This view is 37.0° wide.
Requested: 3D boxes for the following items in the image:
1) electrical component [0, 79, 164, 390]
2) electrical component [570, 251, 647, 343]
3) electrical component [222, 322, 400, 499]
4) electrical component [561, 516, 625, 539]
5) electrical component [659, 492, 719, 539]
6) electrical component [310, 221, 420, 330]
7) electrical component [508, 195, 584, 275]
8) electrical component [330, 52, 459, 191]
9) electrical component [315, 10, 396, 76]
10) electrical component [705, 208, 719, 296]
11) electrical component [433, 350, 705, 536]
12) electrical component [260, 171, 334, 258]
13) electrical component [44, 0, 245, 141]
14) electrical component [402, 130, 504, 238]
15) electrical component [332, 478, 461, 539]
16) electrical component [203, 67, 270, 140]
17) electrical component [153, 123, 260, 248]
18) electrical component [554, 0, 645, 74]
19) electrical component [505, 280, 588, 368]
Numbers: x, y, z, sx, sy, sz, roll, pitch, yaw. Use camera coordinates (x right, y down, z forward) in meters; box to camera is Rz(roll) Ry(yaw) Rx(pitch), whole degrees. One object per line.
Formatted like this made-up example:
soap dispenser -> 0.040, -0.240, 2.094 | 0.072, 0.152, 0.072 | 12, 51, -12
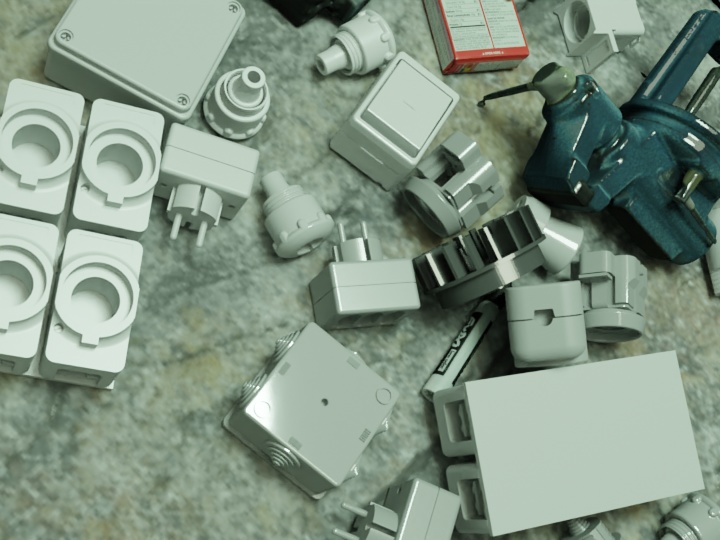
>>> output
electrical component -> -0.198, -0.025, 0.715 | 0.105, 0.060, 0.186 | 12, 68, -18
electrical component -> 0.199, 0.024, 0.859 | 0.078, 0.058, 0.057 | 31, 58, -54
electrical component -> -0.032, 0.096, 0.748 | 0.100, 0.048, 0.099 | 40, 62, -5
electrical component -> 0.182, 0.216, 0.797 | 0.043, 0.043, 0.081 | -36, 88, -28
electrical component -> 0.252, 0.205, 0.830 | 0.062, 0.048, 0.048 | -28, 84, -21
electrical component -> 0.000, 0.000, 0.795 | 0.066, 0.047, 0.076 | -3, 73, -23
electrical component -> 0.145, -0.029, 0.866 | 0.055, 0.045, 0.045 | 32, 63, -9
electrical component -> 0.032, -0.123, 0.843 | 0.062, 0.061, 0.096 | 37, 63, -7
electrical component -> -0.006, -0.175, 0.856 | 0.062, 0.048, 0.048 | -30, 85, -21
electrical component -> 0.324, -0.011, 0.934 | 0.043, 0.043, 0.081 | -1, 73, -23
electrical component -> 0.154, 0.127, 0.800 | 0.186, 0.060, 0.105 | -5, 80, -25
electrical component -> -0.052, -0.043, 0.791 | 0.048, 0.048, 0.062 | -24, 76, -27
electrical component -> -0.156, -0.167, 0.784 | 0.109, 0.056, 0.108 | 28, 64, -11
electrical component -> 0.071, -0.062, 0.834 | 0.057, 0.078, 0.058 | -42, 55, -8
electrical component -> 0.017, 0.183, 0.739 | 0.076, 0.047, 0.083 | 26, 64, -13
electrical component -> -0.087, -0.128, 0.795 | 0.048, 0.062, 0.048 | 7, 70, -20
electrical component -> -0.116, -0.053, 0.766 | 0.066, 0.047, 0.076 | 17, 67, -16
electrical component -> 0.217, -0.222, 0.964 | 0.064, 0.042, 0.081 | -6, 76, -25
electrical component -> 0.140, 0.040, 0.800 | 0.054, 0.095, 0.059 | -6, 89, 12
